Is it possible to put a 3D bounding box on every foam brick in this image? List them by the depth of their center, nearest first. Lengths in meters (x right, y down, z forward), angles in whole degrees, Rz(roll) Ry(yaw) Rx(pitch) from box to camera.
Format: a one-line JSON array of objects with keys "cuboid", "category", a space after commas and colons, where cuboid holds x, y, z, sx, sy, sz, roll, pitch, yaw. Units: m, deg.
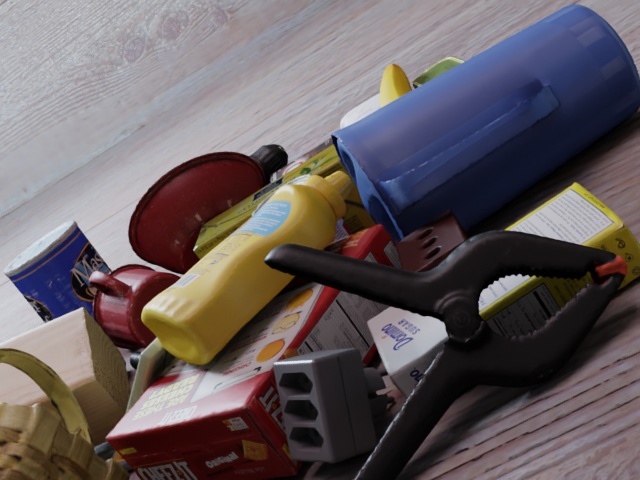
[{"cuboid": [0.093, 0.021, 0.789, 0.053, 0.051, 0.078, -32, 16, 8], "category": "foam brick"}]

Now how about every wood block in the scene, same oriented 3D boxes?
[{"cuboid": [-0.283, 0.156, 0.969, 0.206, 0.090, 0.090, -24, 48, 2], "category": "wood block"}]

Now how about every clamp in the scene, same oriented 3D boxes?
[{"cuboid": [0.082, 0.061, 0.634, 0.210, 0.164, 0.036, -13, -13, 4], "category": "clamp"}]

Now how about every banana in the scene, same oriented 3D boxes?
[{"cuboid": [0.089, -0.129, 1.033, 0.198, 0.037, 0.070, -129, 56, -73], "category": "banana"}]

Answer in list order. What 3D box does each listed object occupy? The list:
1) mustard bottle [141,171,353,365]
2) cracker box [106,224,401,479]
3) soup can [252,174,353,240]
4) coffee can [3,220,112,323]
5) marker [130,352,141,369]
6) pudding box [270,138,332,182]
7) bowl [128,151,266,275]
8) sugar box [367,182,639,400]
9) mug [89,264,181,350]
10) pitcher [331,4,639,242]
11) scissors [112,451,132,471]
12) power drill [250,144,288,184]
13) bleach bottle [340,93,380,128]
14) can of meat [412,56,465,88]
[{"cuboid": [-0.044, 0.012, 0.813, 0.191, 0.058, 0.096, -43, 15, -22], "category": "mustard bottle"}, {"cuboid": [-0.038, 0.092, 0.815, 0.164, 0.072, 0.213, -21, 22, 43], "category": "cracker box"}, {"cuboid": [-0.006, 0.001, 0.952, 0.068, 0.102, 0.068, -32, 16, 10], "category": "soup can"}, {"cuboid": [-0.293, 0.062, 1.275, 0.103, 0.140, 0.103, -32, 16, 10], "category": "coffee can"}, {"cuboid": [-0.160, 0.121, 1.063, 0.020, 0.020, 0.121, -43, 18, -28], "category": "marker"}, {"cuboid": [-0.007, -0.063, 1.144, 0.090, 0.039, 0.113, -30, 17, 8], "category": "pudding box"}, {"cuboid": [-0.115, -0.014, 1.113, 0.162, 0.162, 0.055, -35, 57, -2], "category": "bowl"}, {"cuboid": [0.120, 0.038, 0.704, 0.176, 0.048, 0.093, -36, 18, 6], "category": "sugar box"}, {"cuboid": [-0.188, 0.066, 1.112, 0.082, 0.117, 0.093, 2, 57, 57], "category": "mug"}, {"cuboid": [0.142, -0.091, 0.884, 0.243, 0.145, 0.149, -32, 47, -2], "category": "pitcher"}, {"cuboid": [-0.136, 0.145, 0.955, 0.096, 0.016, 0.202, -32, 16, 8], "category": "scissors"}, {"cuboid": [-0.120, -0.037, 1.272, 0.184, 0.057, 0.188, -41, 1, -10], "category": "power drill"}, {"cuboid": [0.075, -0.092, 1.130, 0.103, 0.068, 0.251, -31, 19, 12], "category": "bleach bottle"}, {"cuboid": [0.141, -0.135, 1.081, 0.057, 0.084, 0.102, -34, 16, 1], "category": "can of meat"}]
